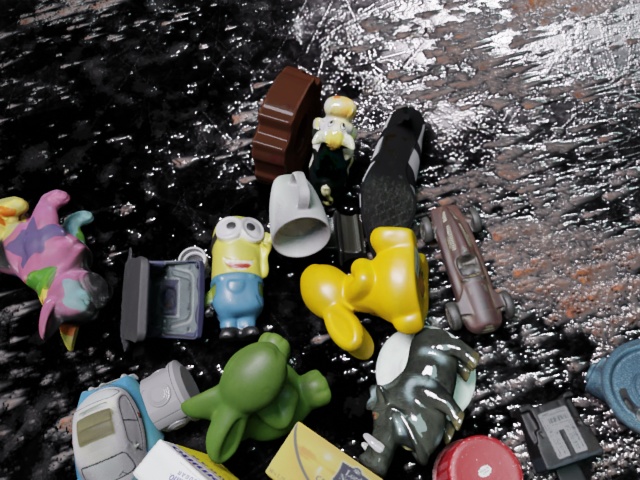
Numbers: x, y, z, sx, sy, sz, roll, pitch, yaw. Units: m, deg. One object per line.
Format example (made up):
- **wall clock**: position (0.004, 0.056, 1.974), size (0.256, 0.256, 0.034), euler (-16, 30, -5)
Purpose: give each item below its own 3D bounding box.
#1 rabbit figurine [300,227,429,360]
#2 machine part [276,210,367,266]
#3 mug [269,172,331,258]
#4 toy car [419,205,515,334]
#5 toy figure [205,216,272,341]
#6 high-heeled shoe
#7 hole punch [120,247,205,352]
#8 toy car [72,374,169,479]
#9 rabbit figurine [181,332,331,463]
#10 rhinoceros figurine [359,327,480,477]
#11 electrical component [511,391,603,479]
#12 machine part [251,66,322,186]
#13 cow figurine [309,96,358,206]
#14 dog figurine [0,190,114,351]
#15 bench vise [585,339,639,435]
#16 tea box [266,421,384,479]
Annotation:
- **rabbit figurine**: position (0.055, 0.075, 0.721), size (0.173, 0.121, 0.162), euler (-2, 70, 18)
- **machine part**: position (-0.002, -0.002, 0.791), size (0.139, 0.039, 0.084), euler (-2, 67, 1)
- **mug**: position (-0.036, -0.048, 0.741), size (0.081, 0.109, 0.107), euler (-9, 47, -10)
- **toy car**: position (0.203, 0.033, 0.753), size (0.089, 0.053, 0.202), euler (-11, 63, 1)
- **toy figure**: position (-0.118, 0.051, 0.745), size (0.082, 0.089, 0.180), euler (12, 65, -38)
- **high-heeled shoe**: position (0.112, -0.088, 0.831), size (0.086, 0.145, 0.248), euler (14, 92, 6)
- **hole punch**: position (-0.213, 0.079, 0.719), size (0.092, 0.116, 0.142), euler (1, 85, -34)
- **toy car**: position (-0.245, 0.236, 0.642), size (0.109, 0.102, 0.162), euler (-19, 64, -8)
- **rabbit figurine**: position (-0.081, 0.170, 0.628), size (0.159, 0.170, 0.121), euler (-34, 64, -14)
- **rhinoceros figurine**: position (0.114, 0.190, 0.636), size (0.112, 0.073, 0.190), euler (26, 67, 15)
- **electrical component**: position (0.286, 0.248, 0.635), size (0.075, 0.047, 0.119), euler (-13, 60, -3)
- **machine part**: position (-0.045, -0.166, 0.810), size (0.056, 0.179, 0.179), euler (18, 64, 9)
- **cow figurine**: position (0.015, -0.126, 0.782), size (0.068, 0.167, 0.098), euler (10, 61, 3)
- **dog figurine**: position (-0.389, 0.047, 0.751), size (0.192, 0.108, 0.219), euler (-12, 64, -4)
- **bench vise**: position (0.402, 0.177, 0.569), size (0.129, 0.240, 0.224), euler (-39, 51, -12)
- **tea box**: position (0.029, 0.286, 0.602), size (0.170, 0.098, 0.068), euler (30, 67, 19)
